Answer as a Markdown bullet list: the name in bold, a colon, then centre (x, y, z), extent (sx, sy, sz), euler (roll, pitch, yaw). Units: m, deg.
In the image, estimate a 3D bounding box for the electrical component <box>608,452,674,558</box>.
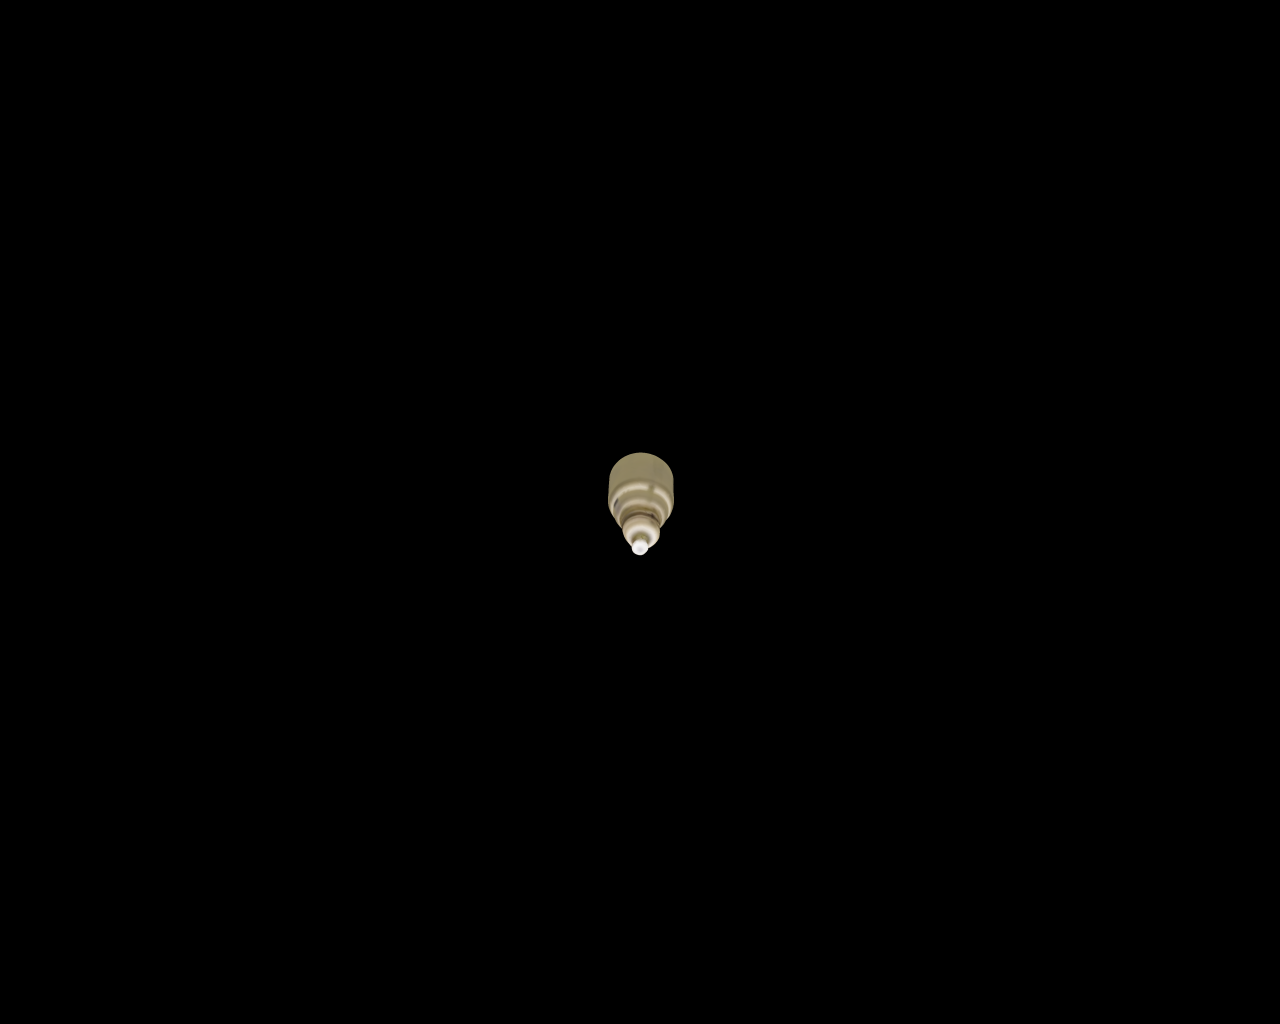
- **electrical component**: centre (0.001, -0.003, 0.650), extent (0.040, 0.040, 0.078), euler (0, 39, 0)
